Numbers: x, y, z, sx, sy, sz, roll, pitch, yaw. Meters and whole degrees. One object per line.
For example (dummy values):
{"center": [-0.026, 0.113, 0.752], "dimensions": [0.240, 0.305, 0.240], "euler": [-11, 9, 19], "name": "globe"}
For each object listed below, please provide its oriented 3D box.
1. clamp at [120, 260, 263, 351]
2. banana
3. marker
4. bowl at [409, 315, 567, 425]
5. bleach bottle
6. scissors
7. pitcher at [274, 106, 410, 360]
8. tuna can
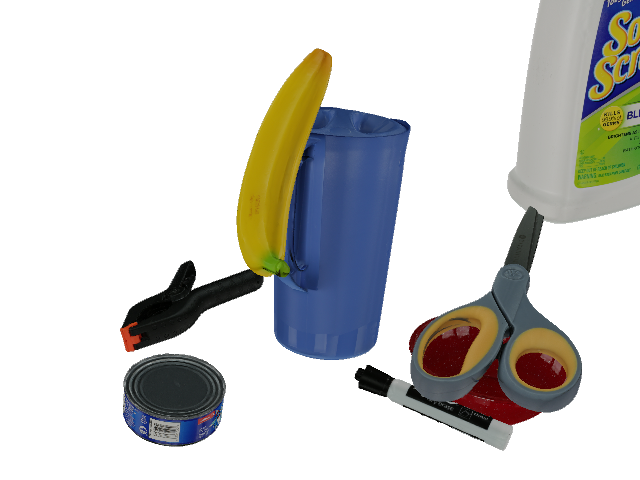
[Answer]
{"center": [-0.143, 0.068, 1.161], "dimensions": [0.120, 0.039, 0.171], "euler": [-6, 25, 33], "name": "clamp"}
{"center": [-0.027, -0.049, 0.777], "dimensions": [0.070, 0.197, 0.037], "euler": [-19, -39, 40], "name": "banana"}
{"center": [0.081, 0.120, 0.779], "dimensions": [0.121, 0.020, 0.020], "euler": [22, 7, 17], "name": "marker"}
{"center": [0.164, 0.132, 1.036], "dimensions": [0.162, 0.055, 0.162], "euler": [4, 26, -2], "name": "bowl"}
{"center": [0.172, -0.139, 0.649], "dimensions": [0.102, 0.251, 0.068], "euler": [-14, 31, -18], "name": "bleach bottle"}
{"center": [0.123, 0.034, 0.602], "dimensions": [0.096, 0.016, 0.201], "euler": [21, 40, 28], "name": "scissors"}
{"center": [0.007, -0.006, 1.064], "dimensions": [0.149, 0.243, 0.145], "euler": [-1, 19, -15], "name": "pitcher"}
{"center": [-0.124, 0.135, 0.905], "dimensions": [0.086, 0.034, 0.086], "euler": [7, 30, -4], "name": "tuna can"}
